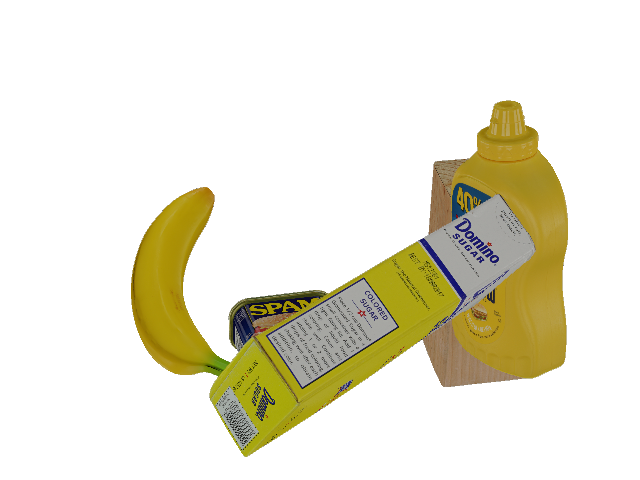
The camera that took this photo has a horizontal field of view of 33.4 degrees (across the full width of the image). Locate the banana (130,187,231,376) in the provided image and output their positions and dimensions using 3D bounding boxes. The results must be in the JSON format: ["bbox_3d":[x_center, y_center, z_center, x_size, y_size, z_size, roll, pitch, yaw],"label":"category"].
[{"bbox_3d":[-0.104,0.030,0.776,0.069,0.037,0.198,6,42,-19],"label":"banana"}]

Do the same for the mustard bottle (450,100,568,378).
[{"bbox_3d":[0.131,-0.005,0.749,0.058,0.192,0.096,-17,29,-25],"label":"mustard bottle"}]

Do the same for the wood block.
[{"bbox_3d":[0.155,0.031,1.033,0.090,0.206,0.090,-5,32,-8],"label":"wood block"}]

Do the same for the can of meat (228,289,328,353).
[{"bbox_3d":[-0.025,0.093,0.973,0.102,0.057,0.084,-6,28,-15],"label":"can of meat"}]

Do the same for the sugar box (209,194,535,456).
[{"bbox_3d":[0.029,0.045,0.574,0.175,0.048,0.093,-26,-14,-30],"label":"sugar box"}]
